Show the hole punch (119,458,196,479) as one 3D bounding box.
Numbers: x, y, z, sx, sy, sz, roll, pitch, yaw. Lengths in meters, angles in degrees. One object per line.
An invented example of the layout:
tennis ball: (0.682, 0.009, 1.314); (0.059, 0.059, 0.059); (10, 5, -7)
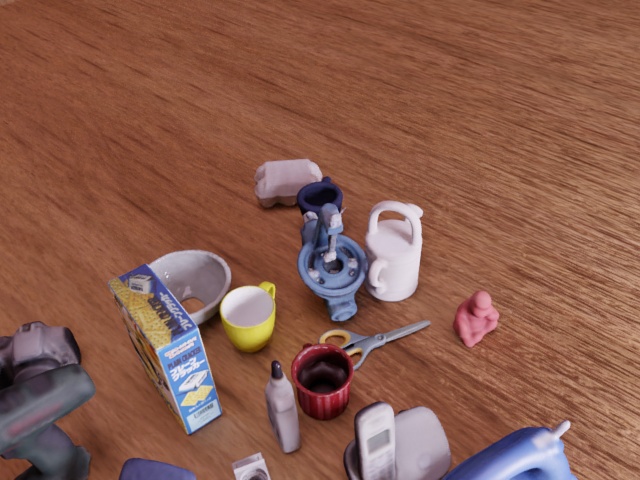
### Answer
hole punch: (-0.213, 0.347, 0.735); (0.108, 0.091, 0.101); (8, 44, 11)

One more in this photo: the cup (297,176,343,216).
cup: (0.004, -0.065, 1.163); (0.091, 0.095, 0.118); (7, 44, 10)

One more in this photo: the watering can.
watering can: (0.130, 0.003, 1.012); (0.101, 0.194, 0.173); (4, 43, 7)

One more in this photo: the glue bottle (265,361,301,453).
glue bottle: (-0.054, 0.224, 0.800); (0.037, 0.173, 0.078); (-17, 45, -15)

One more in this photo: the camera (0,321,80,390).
camera: (-0.456, 0.206, 0.888); (0.143, 0.101, 0.136); (-14, 44, -12)

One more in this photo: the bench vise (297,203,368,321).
bench vise: (-0.001, 0.008, 0.993); (0.122, 0.220, 0.206); (-27, 48, -24)

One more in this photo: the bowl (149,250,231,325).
bowl: (-0.235, 0.098, 1.014); (0.167, 0.075, 0.167); (-1, 43, 1)

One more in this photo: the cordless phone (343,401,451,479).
cordless phone: (0.103, 0.261, 0.746); (0.148, 0.185, 0.094); (-24, 47, -22)

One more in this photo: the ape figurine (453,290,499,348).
ape figurine: (0.261, 0.122, 0.956); (0.078, 0.092, 0.076); (-2, 43, 1)

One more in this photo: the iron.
iron: (0.209, 0.313, 0.718); (0.259, 0.141, 0.118); (-21, 46, -19)

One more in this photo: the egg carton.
egg carton: (-0.068, -0.124, 1.247); (0.150, 0.069, 0.107); (-5, 43, -3)

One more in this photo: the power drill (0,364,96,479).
power drill: (-0.388, 0.270, 0.738); (0.075, 0.209, 0.230); (31, 53, 31)
